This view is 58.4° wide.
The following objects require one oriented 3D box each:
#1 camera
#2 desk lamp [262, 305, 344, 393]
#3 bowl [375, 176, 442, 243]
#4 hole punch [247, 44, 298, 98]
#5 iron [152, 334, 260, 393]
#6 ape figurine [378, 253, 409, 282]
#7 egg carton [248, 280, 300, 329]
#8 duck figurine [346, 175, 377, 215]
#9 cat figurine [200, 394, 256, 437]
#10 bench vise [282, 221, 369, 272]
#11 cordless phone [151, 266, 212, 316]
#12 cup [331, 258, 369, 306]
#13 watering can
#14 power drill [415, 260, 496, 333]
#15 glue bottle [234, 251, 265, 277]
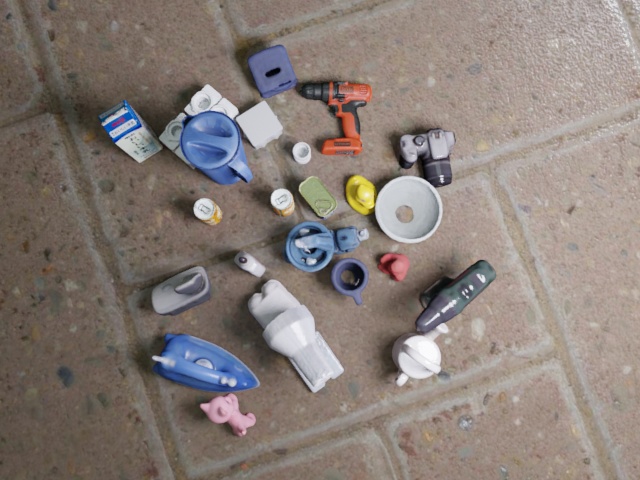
[{"bbox_3d":[0.274,-0.201,1.432,0.143,0.101,0.137,-9,84,-1],"label":"camera"},{"bbox_3d":[-0.031,0.256,1.325,0.118,0.213,0.203,-36,85,-4],"label":"desk lamp"},{"bbox_3d":[0.217,-0.072,1.431,0.167,0.074,0.167,0,84,0],"label":"bowl"},{"bbox_3d":[-0.119,-0.429,1.457,0.108,0.091,0.101,-24,85,-3],"label":"hole punch"},{"bbox_3d":[-0.270,0.308,1.354,0.258,0.141,0.119,18,84,2],"label":"iron"},{"bbox_3d":[0.187,0.065,1.408,0.076,0.092,0.078,-20,84,-2],"label":"ape figurine"},{"bbox_3d":[-0.101,0.178,1.405,0.107,0.069,0.150,-45,86,-4],"label":"egg carton"},{"bbox_3d":[0.106,-0.117,1.429,0.077,0.086,0.104,-27,85,-3],"label":"duck figurine"},{"bbox_3d":[-0.219,0.415,1.355,0.128,0.117,0.067,43,86,4],"label":"cat figurine"},{"bbox_3d":[0.006,-0.006,1.349,0.207,0.219,0.121,-31,85,-3],"label":"bench vise"},{"bbox_3d":[-0.338,0.121,1.351,0.147,0.185,0.094,-29,85,-3],"label":"cordless phone"},{"bbox_3d":[0.076,0.104,1.401,0.091,0.095,0.118,-21,84,-2],"label":"cup"},{"bbox_3d":[0.231,0.265,1.336,0.101,0.194,0.173,14,84,2],"label":"watering can"},{"bbox_3d":[0.301,0.137,1.343,0.230,0.208,0.075,-39,85,-4],"label":"power drill"},{"bbox_3d":[-0.173,0.054,1.365,0.078,0.173,0.037,34,85,3],"label":"glue bottle"}]
